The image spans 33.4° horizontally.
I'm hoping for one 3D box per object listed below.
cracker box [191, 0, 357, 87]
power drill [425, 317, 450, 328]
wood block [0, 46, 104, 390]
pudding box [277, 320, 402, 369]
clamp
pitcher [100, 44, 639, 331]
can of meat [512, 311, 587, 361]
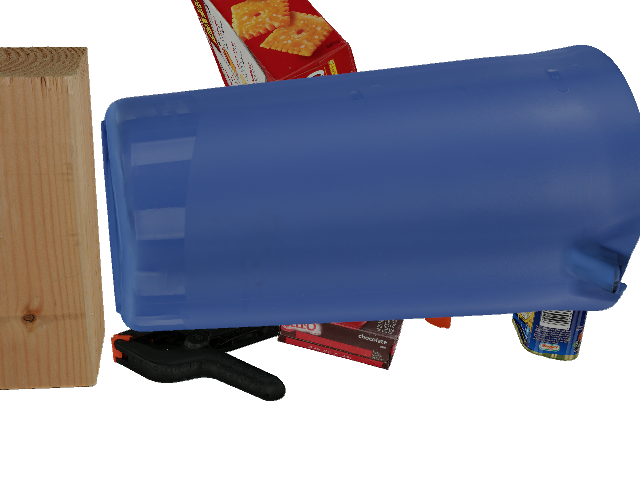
[{"bbox_3d":[-0.034,-0.146,0.902,0.072,0.214,0.164,-29,-41,-8],"label":"cracker box"},{"bbox_3d":[0.056,0.065,1.234,0.188,0.057,0.184,1,28,6],"label":"power drill"},{"bbox_3d":[-0.193,-0.015,0.692,0.090,0.206,0.090,-1,22,-7],"label":"wood block"},{"bbox_3d":[0.023,0.045,0.840,0.090,0.039,0.113,14,33,6],"label":"pudding box"},{"bbox_3d":[-0.106,0.098,1.004,0.171,0.039,0.120,9,26,7],"label":"clamp"},{"bbox_3d":[0.019,-0.027,0.521,0.242,0.145,0.149,-5,-8,-11],"label":"pitcher"},{"bbox_3d":[0.215,0.053,0.990,0.057,0.084,0.102,7,18,-1],"label":"can of meat"}]
